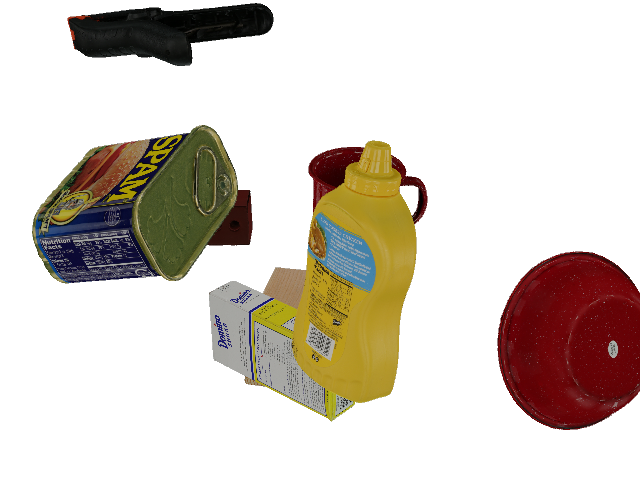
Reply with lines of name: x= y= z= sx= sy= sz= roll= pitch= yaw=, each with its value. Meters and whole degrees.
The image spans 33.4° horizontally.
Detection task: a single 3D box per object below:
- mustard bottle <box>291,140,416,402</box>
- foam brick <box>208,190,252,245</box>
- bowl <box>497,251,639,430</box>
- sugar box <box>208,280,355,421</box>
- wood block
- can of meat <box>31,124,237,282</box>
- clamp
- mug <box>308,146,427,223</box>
mustard bottle: x=0.028 y=0.018 z=0.802 sx=0.058 sy=0.192 sz=0.096 roll=-9 pitch=28 yaw=-35
foam brick: x=-0.123 y=-0.028 z=1.295 sx=0.078 sy=0.053 sz=0.051 roll=-1 pitch=27 yaw=2
bowl: x=0.238 y=0.091 z=0.935 sx=0.161 sy=0.162 sz=0.055 roll=0 pitch=2 yaw=-22
sugar box: x=-0.042 y=0.115 z=1.142 sx=0.176 sy=0.093 sz=0.048 roll=24 pitch=38 yaw=37
wood block: x=-0.037 y=0.114 z=1.431 sx=0.091 sy=0.090 sz=0.206 roll=6 pitch=19 yaw=5
can of meat: x=-0.110 y=-0.020 z=0.634 sx=0.084 sy=0.057 sz=0.102 roll=-5 pitch=35 yaw=29
clamp: x=-0.125 y=-0.167 z=0.849 sx=0.172 sy=0.039 sz=0.120 roll=15 pitch=25 yaw=38
mug: x=0.046 y=-0.035 z=1.033 sx=0.117 sy=0.081 sz=0.093 roll=-4 pitch=32 yaw=-9
